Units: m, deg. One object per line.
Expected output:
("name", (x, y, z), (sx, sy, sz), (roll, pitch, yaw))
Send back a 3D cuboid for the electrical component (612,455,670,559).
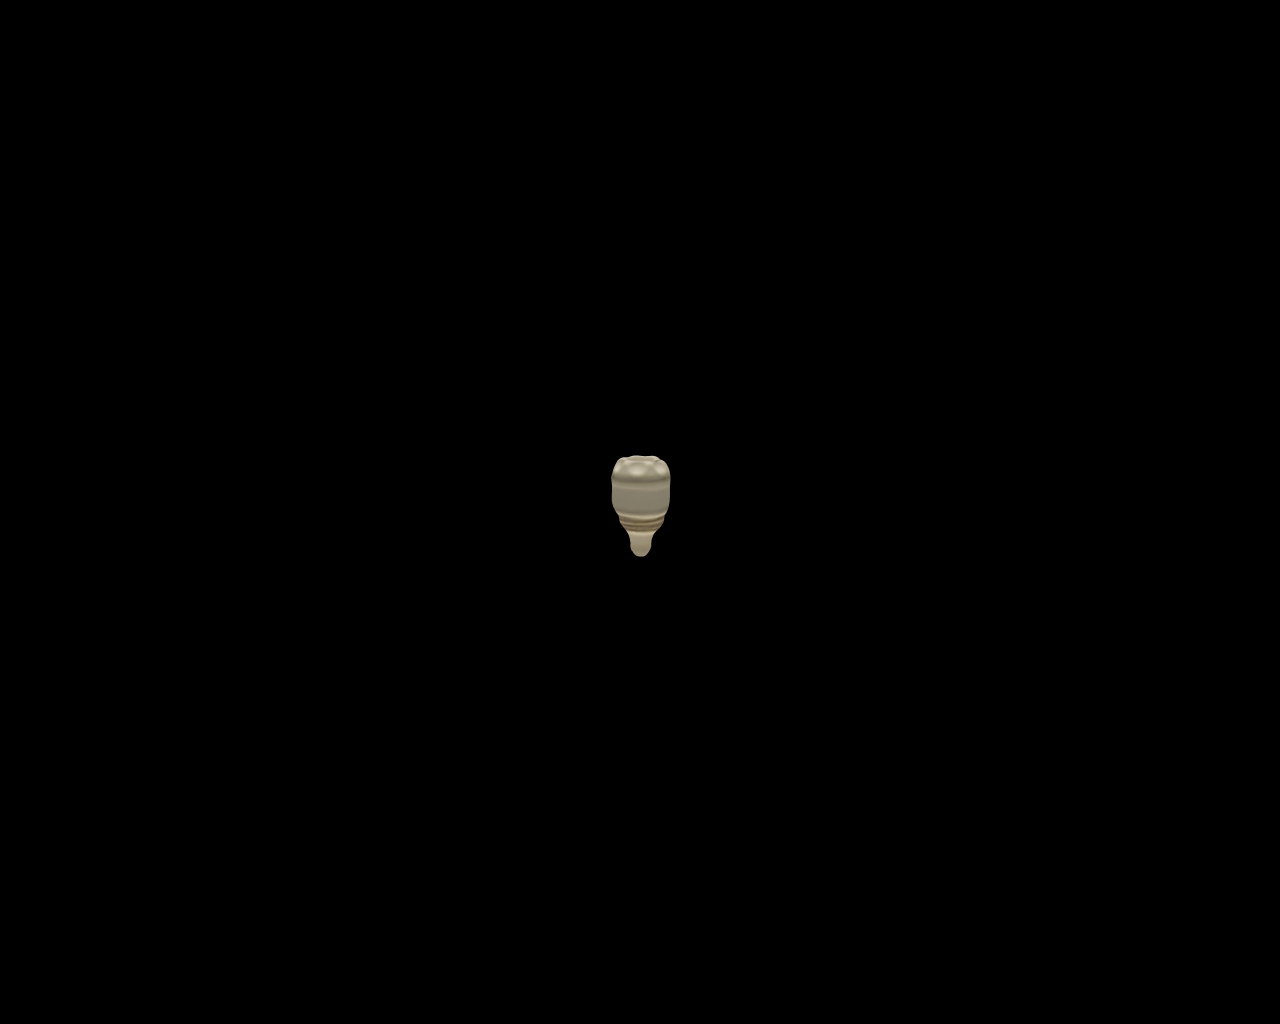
("electrical component", (0.001, -0.003, 0.650), (0.035, 0.061, 0.035), (0, 11, 0))
